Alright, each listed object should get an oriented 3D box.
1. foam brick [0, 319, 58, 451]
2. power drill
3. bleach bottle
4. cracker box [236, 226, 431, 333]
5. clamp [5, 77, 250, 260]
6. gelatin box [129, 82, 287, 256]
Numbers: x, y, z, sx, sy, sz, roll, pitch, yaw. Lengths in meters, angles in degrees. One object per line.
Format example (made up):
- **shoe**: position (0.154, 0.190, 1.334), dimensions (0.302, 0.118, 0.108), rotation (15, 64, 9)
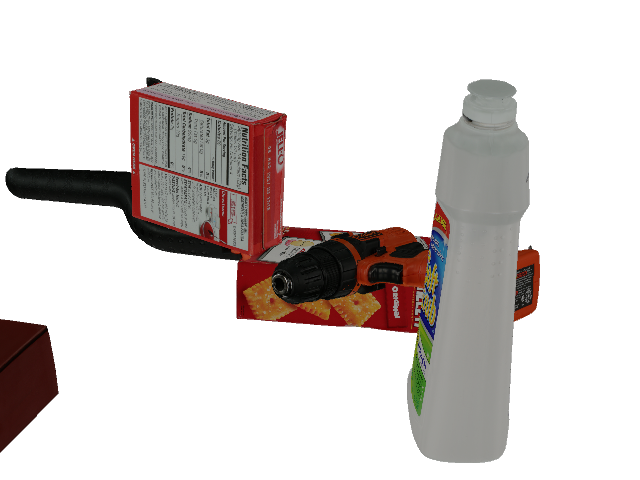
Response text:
- **foam brick**: position (-0.209, 0.091, 0.666), dimensions (0.053, 0.051, 0.078), rotation (7, 29, 21)
- **power drill**: position (0.076, 0.030, 0.906), dimensions (0.188, 0.057, 0.184), rotation (11, 18, 37)
- **bleach bottle**: position (0.096, 0.017, 0.680), dimensions (0.068, 0.251, 0.102), rotation (1, 30, 0)
- **cracker box**: position (0.030, 0.041, 1.144), dimensions (0.214, 0.072, 0.164), rotation (5, 14, 7)
- **clamp**: position (-0.125, -0.053, 0.857), dimensions (0.210, 0.036, 0.164), rotation (27, 56, 25)
- **gelatin box**: position (-0.060, -0.039, 0.568), dimensions (0.089, 0.073, 0.030), rotation (17, 28, 31)
